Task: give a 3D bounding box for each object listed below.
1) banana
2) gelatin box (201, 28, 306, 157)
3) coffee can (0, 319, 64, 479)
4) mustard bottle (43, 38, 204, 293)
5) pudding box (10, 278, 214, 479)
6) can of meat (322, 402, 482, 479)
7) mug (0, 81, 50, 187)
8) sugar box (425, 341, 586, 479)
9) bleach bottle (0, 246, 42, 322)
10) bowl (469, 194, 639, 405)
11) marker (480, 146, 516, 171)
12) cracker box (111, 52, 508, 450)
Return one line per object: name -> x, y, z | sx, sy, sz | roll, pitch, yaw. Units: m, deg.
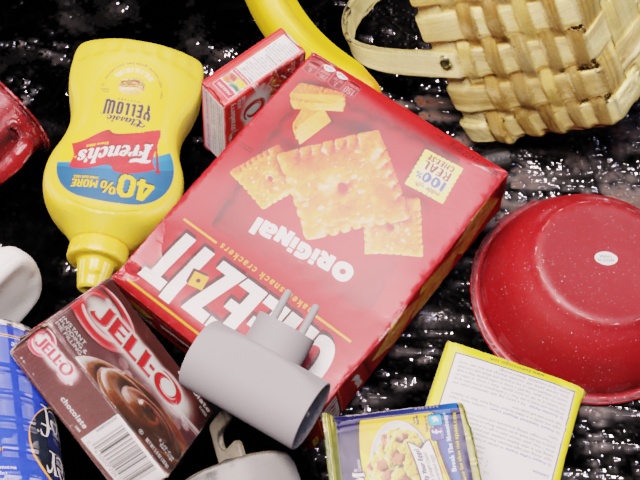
banana -> -0.018, -0.166, 0.811 | 0.037, 0.070, 0.198 | -22, 71, -23
gelatin box -> -0.047, -0.098, 0.761 | 0.073, 0.089, 0.030 | -37, 72, -20
coffee can -> -0.197, 0.129, 0.603 | 0.102, 0.103, 0.140 | -12, 54, -8
mustard bottle -> -0.142, -0.050, 0.749 | 0.096, 0.058, 0.191 | 10, 62, -6
pudding box -> -0.121, 0.086, 0.637 | 0.039, 0.090, 0.113 | -33, 96, 19
can of meat -> 0.048, 0.145, 0.601 | 0.084, 0.057, 0.102 | -7, 60, 1
mug -> -0.241, -0.064, 0.732 | 0.117, 0.093, 0.081 | 25, 66, 38
sugar box -> 0.094, 0.159, 0.650 | 0.093, 0.048, 0.176 | 18, 66, 10
bleach bottle -> -0.316, -0.006, 0.719 | 0.251, 0.068, 0.102 | 31, 64, 17
bowl -> 0.185, 0.026, 0.720 | 0.162, 0.055, 0.162 | 1, 61, -2
marker -> 0.085, -0.048, 0.777 | 0.121, 0.020, 0.020 | -13, 63, -9
cracker box -> -0.005, 0.001, 0.705 | 0.164, 0.072, 0.213 | 35, 74, 16
